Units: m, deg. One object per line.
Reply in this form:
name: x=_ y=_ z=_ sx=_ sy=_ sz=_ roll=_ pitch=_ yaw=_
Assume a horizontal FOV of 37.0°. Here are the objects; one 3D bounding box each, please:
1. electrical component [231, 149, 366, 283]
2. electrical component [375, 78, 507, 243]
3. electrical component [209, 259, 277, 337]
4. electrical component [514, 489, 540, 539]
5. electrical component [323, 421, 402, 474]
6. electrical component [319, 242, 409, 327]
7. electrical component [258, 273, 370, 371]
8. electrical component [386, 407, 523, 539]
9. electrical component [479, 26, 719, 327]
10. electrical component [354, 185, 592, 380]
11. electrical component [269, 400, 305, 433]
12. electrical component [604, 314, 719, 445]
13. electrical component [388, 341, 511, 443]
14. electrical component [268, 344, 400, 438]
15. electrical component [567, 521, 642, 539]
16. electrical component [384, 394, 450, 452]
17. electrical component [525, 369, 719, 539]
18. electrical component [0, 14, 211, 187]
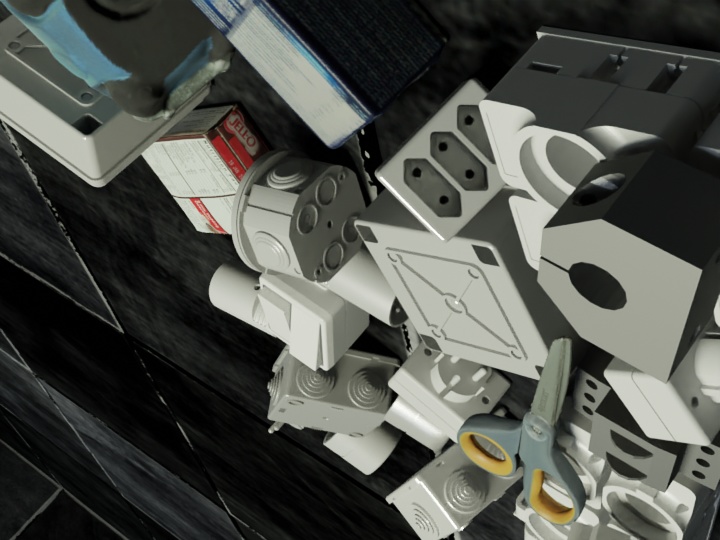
electrical component: x=-0.037 y=-0.033 z=0.672 sx=0.051 sy=0.080 sz=0.080 roll=16 pitch=145 yaw=37
electrical component: x=0.046 y=-0.055 z=0.539 sx=0.047 sy=0.066 sz=0.076 roll=45 pitch=-175 yaw=-6
electrical component: x=-0.079 y=0.025 z=0.870 sx=0.081 sy=0.043 sz=0.043 roll=24 pitch=150 yaw=34
electrical component: x=0.153 y=0.197 z=0.794 sx=0.078 sy=0.058 sz=0.057 roll=29 pitch=150 yaw=28
electrical component: x=0.004 y=0.143 z=0.932 sx=0.047 sy=0.055 sz=0.055 roll=40 pitch=156 yaw=-4
electrical component: x=0.000 y=0.000 z=0.713 sx=0.081 sy=0.043 sz=0.043 roll=30 pitch=153 yaw=25
electrical component: x=-0.034 y=0.022 z=0.777 sx=0.062 sy=0.061 sz=0.096 roll=33 pitch=154 yaw=18
electrical component: x=0.076 y=0.154 z=0.790 sx=0.048 sy=0.100 sz=0.099 roll=52 pitch=157 yaw=9
electrical component: x=0.146 y=-0.026 z=0.435 sx=0.186 sy=0.060 sz=0.105 roll=20 pitch=148 yaw=39
electrical component: x=0.068 y=0.001 z=0.598 sx=0.109 sy=0.056 sz=0.108 roll=12 pitch=142 yaw=47
electrical component: x=-0.051 y=0.111 z=0.931 sx=0.047 sy=0.076 sz=0.066 roll=44 pitch=156 yaw=-4
electrical component: x=0.170 y=0.044 z=0.507 sx=0.047 sy=0.065 sz=0.077 roll=52 pitch=154 yaw=-21
electrical component: x=0.066 y=0.072 z=0.730 sx=0.066 sy=0.047 sz=0.076 roll=40 pitch=156 yaw=4
electrical component: x=-0.023 y=0.096 z=0.855 sx=0.100 sy=0.048 sz=0.099 roll=13 pitch=157 yaw=-10
electrical component: x=0.146 y=0.184 z=0.622 sx=0.066 sy=0.055 sz=0.048 roll=22 pitch=153 yaw=4
electrical component: x=0.052 y=0.100 z=0.789 sx=0.047 sy=0.055 sz=0.055 roll=35 pitch=155 yaw=6
electrical component: x=0.165 y=0.139 z=0.678 sx=0.105 sy=0.060 sz=0.186 roll=28 pitch=152 yaw=28
electrical component: x=-0.169 y=-0.125 z=0.681 sx=0.109 sy=0.108 sz=0.056 roll=35 pitch=152 yaw=15
